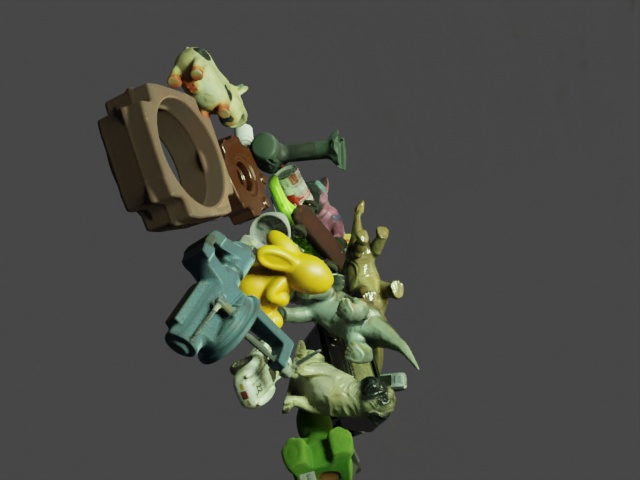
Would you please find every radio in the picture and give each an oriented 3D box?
[{"bbox_3d":[0.051,0.279,1.130,0.131,0.073,0.230,13,39,-26],"label":"radio"}]

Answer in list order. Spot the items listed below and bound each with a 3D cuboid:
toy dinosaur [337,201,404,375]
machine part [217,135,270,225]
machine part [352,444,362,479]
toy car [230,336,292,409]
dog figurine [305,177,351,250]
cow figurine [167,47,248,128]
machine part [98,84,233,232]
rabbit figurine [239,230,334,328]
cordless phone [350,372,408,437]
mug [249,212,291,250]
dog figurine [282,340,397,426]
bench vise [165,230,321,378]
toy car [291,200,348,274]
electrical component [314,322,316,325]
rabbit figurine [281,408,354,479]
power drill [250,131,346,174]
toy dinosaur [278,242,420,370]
[{"bbox_3d":[0.115,0.133,1.299,0.198,0.105,0.471,136,-48,-66],"label":"toy dinosaur"},{"bbox_3d":[-0.163,-0.118,1.045,0.179,0.056,0.179,56,23,-39],"label":"machine part"},{"bbox_3d":[0.060,0.487,1.153,0.139,0.039,0.084,-43,119,-74],"label":"machine part"},{"bbox_3d":[-0.094,0.213,0.911,0.202,0.056,0.073,-43,113,-71],"label":"toy car"},{"bbox_3d":[0.011,-0.059,1.457,0.191,0.108,0.219,43,30,-57],"label":"dog figurine"},{"bbox_3d":[-0.207,-0.290,1.045,0.194,0.086,0.127,50,33,-50],"label":"cow figurine"},{"bbox_3d":[-0.223,-0.117,0.800,0.201,0.087,0.201,-21,93,-75],"label":"machine part"},{"bbox_3d":[-0.064,0.064,0.965,0.122,0.173,0.162,-64,137,-62],"label":"rabbit figurine"},{"bbox_3d":[0.106,0.355,1.181,0.147,0.184,0.088,-76,149,-61],"label":"cordless phone"},{"bbox_3d":[-0.093,-0.011,1.119,0.107,0.081,0.109,-70,145,-76],"label":"mug"},{"bbox_3d":[0.037,0.269,0.986,0.172,0.191,0.121,-80,-178,-77],"label":"dog figurine"},{"bbox_3d":[-0.117,0.110,0.804,0.240,0.129,0.224,46,33,-20],"label":"bench vise"},{"bbox_3d":[-0.003,-0.004,1.225,0.202,0.053,0.089,50,48,-39],"label":"toy car"},{"bbox_3d":[0.013,0.185,1.283,0.102,0.045,0.078,62,21,8],"label":"electrical component"},{"bbox_3d":[0.007,0.373,0.978,0.170,0.121,0.158,-109,176,-62],"label":"rabbit figurine"},{"bbox_3d":[-0.048,-0.190,1.191,0.232,0.207,0.086,21,73,-79],"label":"power drill"},{"bbox_3d":[0.054,0.151,1.077,0.405,0.131,0.192,32,18,30],"label":"toy dinosaur"}]
